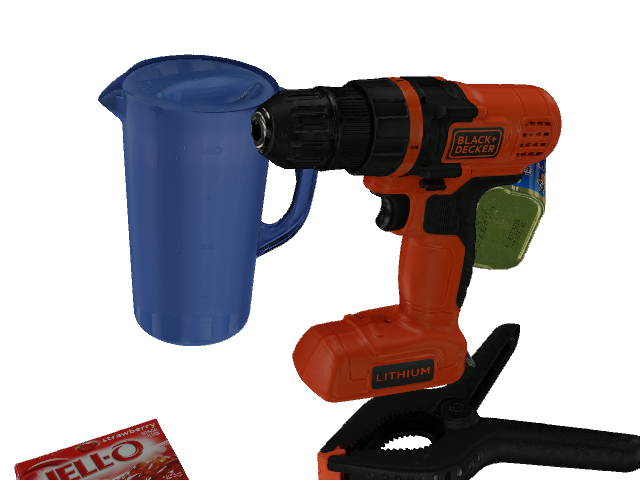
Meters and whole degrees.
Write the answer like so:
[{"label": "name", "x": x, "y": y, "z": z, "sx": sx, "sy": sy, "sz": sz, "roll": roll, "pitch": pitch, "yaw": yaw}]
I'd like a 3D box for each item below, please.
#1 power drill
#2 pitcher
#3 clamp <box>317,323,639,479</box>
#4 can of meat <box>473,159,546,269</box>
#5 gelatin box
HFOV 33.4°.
[{"label": "power drill", "x": 0.037, "y": -0.001, "z": 0.595, "sx": 0.184, "sy": 0.188, "sz": 0.057, "roll": -4, "pitch": 32, "yaw": -27}, {"label": "pitcher", "x": -0.099, "y": -0.032, "z": 0.941, "sx": 0.149, "sy": 0.243, "sz": 0.144, "roll": 26, "pitch": 35, "yaw": 32}, {"label": "clamp", "x": 0.092, "y": 0.122, "z": 0.733, "sx": 0.209, "sy": 0.036, "sz": 0.165, "roll": -11, "pitch": 30, "yaw": -14}, {"label": "can of meat", "x": 0.139, "y": -0.038, "z": 0.816, "sx": 0.057, "sy": 0.084, "sz": 0.102, "roll": 10, "pitch": -37, "yaw": 1}, {"label": "gelatin box", "x": -0.124, "y": 0.144, "z": 0.611, "sx": 0.089, "sy": 0.030, "sz": 0.073, "roll": -15, "pitch": 27, "yaw": -19}]
